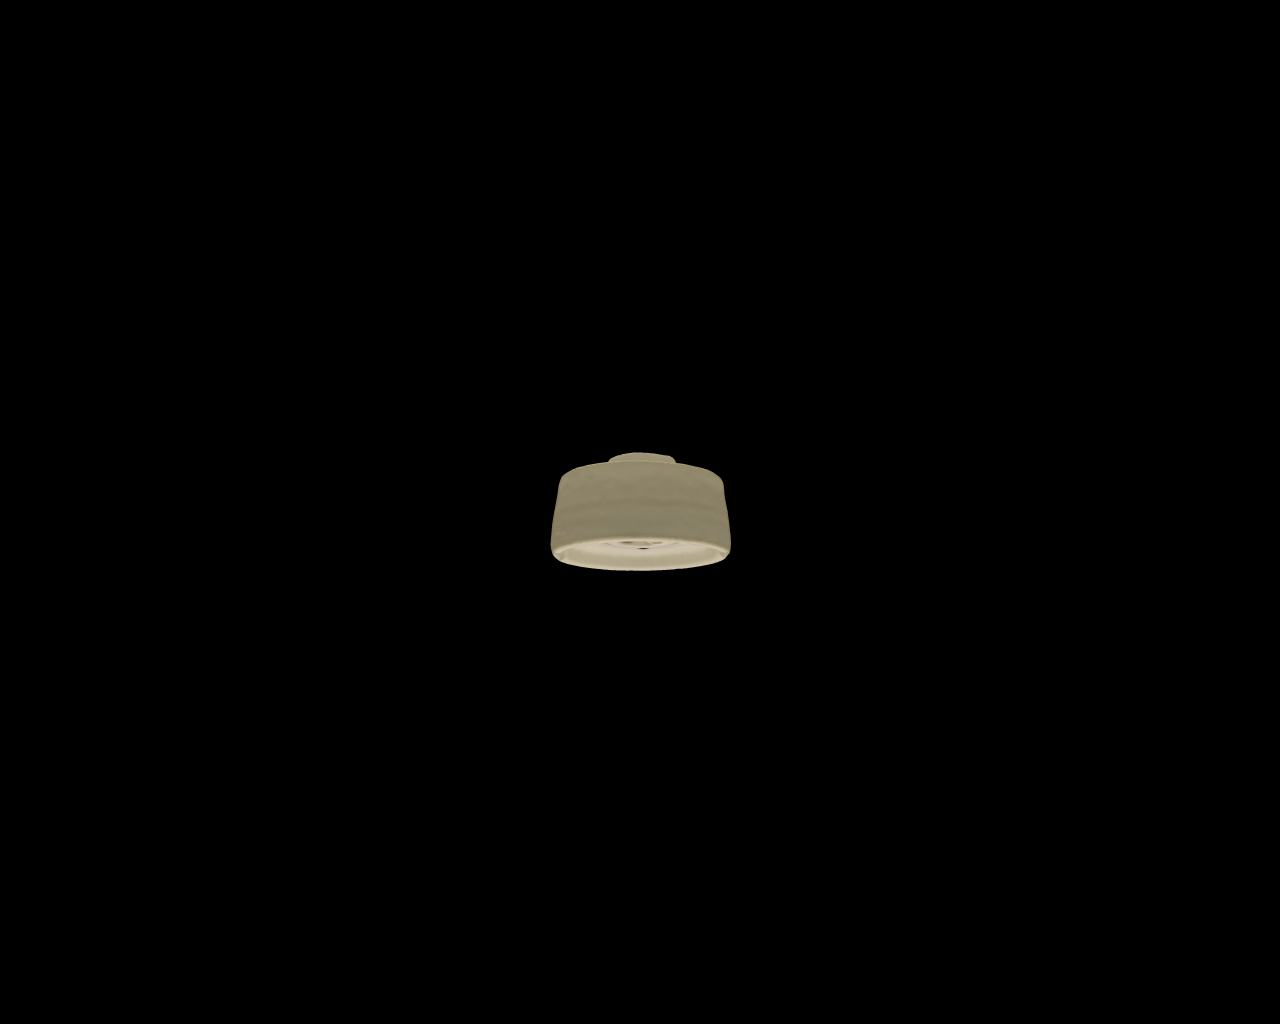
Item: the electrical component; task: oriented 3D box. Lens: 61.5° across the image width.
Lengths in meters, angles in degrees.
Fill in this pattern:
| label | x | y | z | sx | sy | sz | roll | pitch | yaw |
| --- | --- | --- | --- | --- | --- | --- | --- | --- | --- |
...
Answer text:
| label | x | y | z | sx | sy | sz | roll | pitch | yaw |
| --- | --- | --- | --- | --- | --- | --- | --- | --- | --- |
| electrical component | 0.001 | -0.003 | 0.650 | 0.108 | 0.060 | 0.108 | 0 | -12 | 0 |
